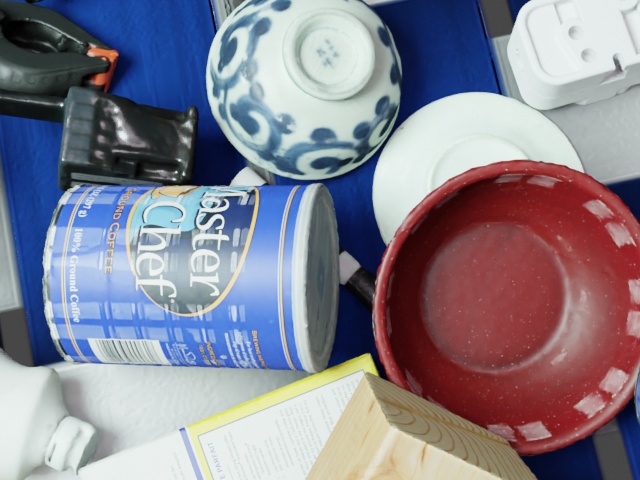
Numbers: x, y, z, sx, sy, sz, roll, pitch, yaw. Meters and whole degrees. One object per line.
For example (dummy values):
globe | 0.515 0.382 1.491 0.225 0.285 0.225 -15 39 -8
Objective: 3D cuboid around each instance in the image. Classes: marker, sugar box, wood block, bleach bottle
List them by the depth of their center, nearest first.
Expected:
wood block | 0.017 0.184 0.533 0.090 0.090 0.206 27 96 -10
sugar box | -0.036 0.139 0.601 0.176 0.048 0.093 -21 80 1
bleach bottle | -0.243 0.064 0.617 0.251 0.068 0.102 23 88 5
marker | -0.004 0.001 0.640 0.121 0.020 0.020 41 83 10

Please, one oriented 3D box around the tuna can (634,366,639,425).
tuna can | 0.211 0.077 0.582 0.034 0.086 0.086 21 77 51

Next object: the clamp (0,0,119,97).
clamp | -0.210 -0.116 0.635 0.171 0.039 0.120 17 47 -7

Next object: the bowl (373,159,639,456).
bowl | 0.105 0.036 0.597 0.162 0.055 0.162 0 94 -6

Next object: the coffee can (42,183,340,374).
coffee can | -0.066 0.020 0.588 0.140 0.102 0.103 0 78 11

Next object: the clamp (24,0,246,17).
clamp | -0.084 -0.206 0.673 0.164 0.036 0.210 17 79 -5
